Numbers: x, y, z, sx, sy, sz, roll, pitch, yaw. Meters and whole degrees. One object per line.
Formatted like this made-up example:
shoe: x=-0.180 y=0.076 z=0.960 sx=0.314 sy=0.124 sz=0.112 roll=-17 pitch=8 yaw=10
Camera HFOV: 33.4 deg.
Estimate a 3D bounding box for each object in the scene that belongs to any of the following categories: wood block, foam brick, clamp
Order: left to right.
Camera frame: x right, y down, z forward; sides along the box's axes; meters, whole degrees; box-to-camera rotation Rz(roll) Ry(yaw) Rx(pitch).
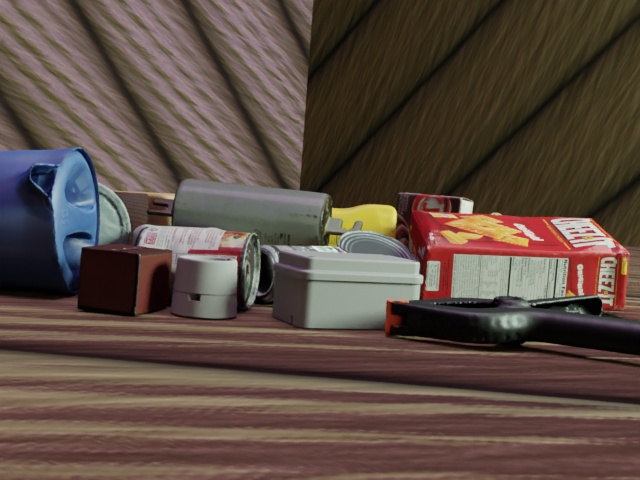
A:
foam brick: x=-0.161 y=0.032 z=0.888 sx=0.053 sy=0.051 sz=0.078 roll=5 pitch=3 yaw=11
wood block: x=-0.180 y=-0.012 z=1.329 sx=0.090 sy=0.091 sz=0.205 roll=5 pitch=3 yaw=32
clamp: x=0.159 y=0.065 z=0.843 sx=0.209 sy=0.036 sz=0.165 roll=1 pitch=4 yaw=-11

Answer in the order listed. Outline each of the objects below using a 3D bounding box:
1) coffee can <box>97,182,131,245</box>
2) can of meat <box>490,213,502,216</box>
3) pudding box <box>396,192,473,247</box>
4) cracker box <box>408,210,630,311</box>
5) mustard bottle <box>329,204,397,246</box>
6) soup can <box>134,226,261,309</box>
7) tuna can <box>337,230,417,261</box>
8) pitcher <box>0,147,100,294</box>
coffee can: x=-0.264 y=-0.016 z=1.159 sx=0.102 sy=0.103 sz=0.140 roll=3 pitch=3 yaw=-16
can of meat: x=0.226 y=0.017 z=1.324 sx=0.102 sy=0.057 sz=0.084 roll=-43 pitch=26 yaw=-19
pudding box: x=0.134 y=0.001 z=1.302 sx=0.090 sy=0.113 sz=0.039 roll=7 pitch=0 yaw=37
cracker box: x=0.210 y=0.018 z=1.166 sx=0.213 sy=0.072 sz=0.164 roll=2 pitch=15 yaw=0
mustard bottle: x=-0.008 y=0.002 z=1.250 sx=0.191 sy=0.096 sz=0.058 roll=4 pitch=4 yaw=3
soup can: x=-0.110 y=0.024 z=0.954 sx=0.102 sy=0.068 sz=0.068 roll=4 pitch=3 yaw=9
tuna can: x=0.055 y=0.027 z=1.101 sx=0.086 sy=0.034 sz=0.086 roll=13 pitch=32 yaw=-9
pitcher: x=-0.331 y=-0.014 z=0.987 sx=0.243 sy=0.149 sz=0.145 roll=1 pitch=18 yaw=6
